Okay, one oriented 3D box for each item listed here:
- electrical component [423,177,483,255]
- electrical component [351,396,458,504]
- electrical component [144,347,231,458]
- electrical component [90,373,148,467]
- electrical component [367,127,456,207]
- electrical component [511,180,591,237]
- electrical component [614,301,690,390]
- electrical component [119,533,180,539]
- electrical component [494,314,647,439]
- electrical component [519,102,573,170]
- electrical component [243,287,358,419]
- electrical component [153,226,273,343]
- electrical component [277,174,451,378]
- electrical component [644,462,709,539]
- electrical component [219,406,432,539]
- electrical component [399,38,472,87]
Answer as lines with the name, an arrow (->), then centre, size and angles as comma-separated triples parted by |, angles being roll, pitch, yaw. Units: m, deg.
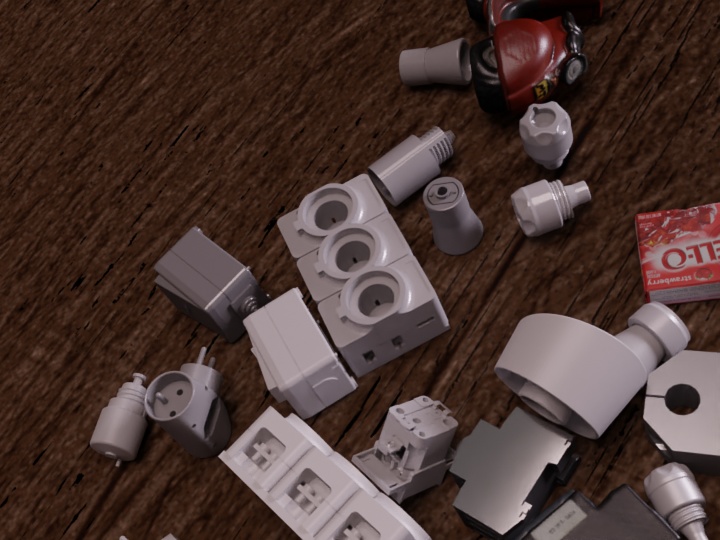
electrical component -> 0.077, -0.048, 0.910 | 0.044, 0.065, 0.044 | -9, 56, 14
electrical component -> 0.040, 0.131, 0.801 | 0.081, 0.063, 0.042 | -13, 41, -43
electrical component -> -0.135, 0.102, 0.880 | 0.043, 0.077, 0.079 | 3, 60, 21
electrical component -> -0.199, 0.125, 0.912 | 0.040, 0.040, 0.078 | 3, 59, 21
electrical component -> 0.051, -0.098, 0.966 | 0.081, 0.043, 0.043 | -37, 54, -6
electrical component -> 0.161, -0.056, 0.900 | 0.062, 0.043, 0.043 | -21, 54, 4
electrical component -> 0.213, 0.056, 0.808 | 0.055, 0.045, 0.045 | -40, 54, -9
electrical component -> -0.167, 0.235, 0.826 | 0.079, 0.044, 0.077 | 32, 73, 32
electrical component -> 0.150, 0.076, 0.785 | 0.099, 0.099, 0.064 | 30, 78, 32
electrical component -> 0.161, -0.111, 0.923 | 0.043, 0.062, 0.043 | -9, 56, 14
electrical component -> -0.055, 0.066, 0.885 | 0.061, 0.061, 0.096 | -32, 54, -2
electrical component -> -0.127, 0.019, 0.941 | 0.096, 0.061, 0.061 | 35, 75, 33
electrical component -> 0.000, 0.000, 0.909 | 0.089, 0.061, 0.150 | -28, 54, 0
electrical component -> 0.223, 0.165, 0.740 | 0.035, 0.035, 0.061 | -24, 56, 4
electrical component -> -0.020, 0.174, 0.786 | 0.061, 0.089, 0.150 | -45, 55, -12
electrical component -> 0.070, -0.195, 1.024 | 0.065, 0.044, 0.044 | -2, 58, 24
